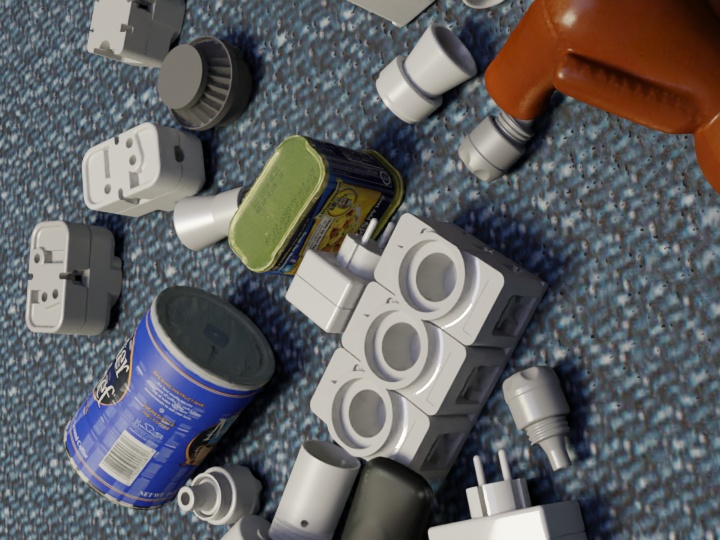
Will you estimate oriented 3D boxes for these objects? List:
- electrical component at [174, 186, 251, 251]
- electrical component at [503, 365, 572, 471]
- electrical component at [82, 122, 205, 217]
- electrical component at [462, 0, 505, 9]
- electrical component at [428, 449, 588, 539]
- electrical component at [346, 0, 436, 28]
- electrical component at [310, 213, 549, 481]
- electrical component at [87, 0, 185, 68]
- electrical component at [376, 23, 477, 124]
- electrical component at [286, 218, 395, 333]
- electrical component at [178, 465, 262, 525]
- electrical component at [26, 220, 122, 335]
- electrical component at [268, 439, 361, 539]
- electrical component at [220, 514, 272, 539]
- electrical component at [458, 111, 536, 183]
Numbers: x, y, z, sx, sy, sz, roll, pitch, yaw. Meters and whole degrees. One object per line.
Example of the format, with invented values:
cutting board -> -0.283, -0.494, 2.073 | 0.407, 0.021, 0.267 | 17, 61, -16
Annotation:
electrical component -> -0.107, -0.042, 0.838 | 0.065, 0.044, 0.044 | -13, 77, 32
electrical component -> 0.111, 0.090, 0.649 | 0.035, 0.035, 0.061 | -31, 69, 32
electrical component -> -0.175, -0.080, 0.884 | 0.095, 0.059, 0.053 | -16, 75, 36
electrical component -> 0.079, -0.202, 0.708 | 0.040, 0.040, 0.046 | -34, 59, 31
electrical component -> 0.086, 0.148, 0.653 | 0.083, 0.047, 0.075 | -21, 72, 35
electrical component -> 0.013, -0.216, 0.725 | 0.061, 0.096, 0.061 | -35, 64, 30
electrical component -> 0.039, 0.050, 0.694 | 0.089, 0.062, 0.150 | 36, 107, 36
electrical component -> -0.187, -0.221, 0.913 | 0.050, 0.056, 0.089 | 12, 93, 39
electrical component -> 0.044, -0.131, 0.723 | 0.055, 0.045, 0.045 | -39, 62, 29
electrical component -> 0.000, 0.000, 0.729 | 0.047, 0.066, 0.076 | 37, 107, 36
electrical component -> -0.106, 0.167, 0.797 | 0.043, 0.062, 0.043 | -5, 81, 38
electrical component -> -0.247, 0.008, 0.932 | 0.054, 0.059, 0.095 | -1, 84, 39
electrical component -> -0.034, 0.165, 0.751 | 0.043, 0.043, 0.081 | 29, 103, 38
electrical component -> -0.091, 0.215, 0.793 | 0.078, 0.040, 0.040 | -48, 58, 24
electrical component -> 0.093, -0.086, 0.685 | 0.061, 0.035, 0.035 | -45, 59, 23
